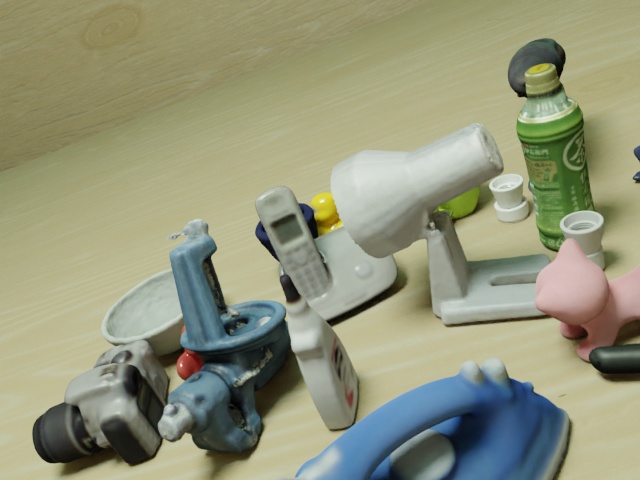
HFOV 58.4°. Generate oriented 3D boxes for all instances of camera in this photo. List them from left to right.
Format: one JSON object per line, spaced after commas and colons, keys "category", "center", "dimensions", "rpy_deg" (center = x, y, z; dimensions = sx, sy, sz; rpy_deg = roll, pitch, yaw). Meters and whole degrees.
{"category": "camera", "center": [-0.265, 0.196, 0.683], "dimensions": [0.137, 0.101, 0.143], "rpy_deg": [-22, 28, 3]}

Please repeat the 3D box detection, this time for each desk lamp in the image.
{"category": "desk lamp", "center": [0.137, -0.018, 0.640], "dimensions": [0.202, 0.214, 0.118], "rpy_deg": [-9, 31, 24]}

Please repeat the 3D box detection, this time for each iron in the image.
{"category": "iron", "center": [0.084, 0.163, 0.438], "dimensions": [0.258, 0.142, 0.118], "rpy_deg": [-31, 29, -15]}

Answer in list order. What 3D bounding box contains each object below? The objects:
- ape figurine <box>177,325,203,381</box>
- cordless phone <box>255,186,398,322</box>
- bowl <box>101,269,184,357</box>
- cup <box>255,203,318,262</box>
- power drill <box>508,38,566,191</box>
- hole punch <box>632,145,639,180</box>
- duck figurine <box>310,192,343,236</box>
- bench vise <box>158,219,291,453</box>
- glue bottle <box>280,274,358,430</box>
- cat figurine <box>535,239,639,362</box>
{"category": "ape figurine", "center": [-0.142, 0.136, 0.706], "dimensions": [0.077, 0.092, 0.076], "rpy_deg": [-6, 32, 29]}
{"category": "cordless phone", "center": [0.007, 0.003, 0.730], "dimensions": [0.147, 0.185, 0.094], "rpy_deg": [-27, 28, -8]}
{"category": "bowl", "center": [-0.219, 0.113, 0.823], "dimensions": [0.167, 0.075, 0.167], "rpy_deg": [-18, 28, 10]}
{"category": "cup", "center": [-0.044, 0.001, 0.868], "dimensions": [0.092, 0.095, 0.117], "rpy_deg": [-29, 28, -11]}
{"category": "power drill", "center": [0.312, -0.178, 0.795], "dimensions": [0.075, 0.209, 0.230], "rpy_deg": [-6, 32, 29]}
{"category": "hole punch", "center": [0.452, -0.113, 0.705], "dimensions": [0.108, 0.091, 0.101], "rpy_deg": [-18, 28, 9]}
{"category": "duck figurine", "center": [0.021, -0.035, 0.892], "dimensions": [0.104, 0.086, 0.077], "rpy_deg": [-14, 29, 16]}
{"category": "bench vise", "center": [-0.105, 0.100, 0.604], "dimensions": [0.121, 0.220, 0.207], "rpy_deg": [-16, 29, 13]}
{"category": "glue bottle", "center": [-0.005, 0.105, 0.573], "dimensions": [0.037, 0.173, 0.078], "rpy_deg": [-16, 29, 13]}
{"category": "cat figurine", "center": [0.259, 0.048, 0.536], "dimensions": [0.127, 0.118, 0.067], "rpy_deg": [-20, 28, 5]}
